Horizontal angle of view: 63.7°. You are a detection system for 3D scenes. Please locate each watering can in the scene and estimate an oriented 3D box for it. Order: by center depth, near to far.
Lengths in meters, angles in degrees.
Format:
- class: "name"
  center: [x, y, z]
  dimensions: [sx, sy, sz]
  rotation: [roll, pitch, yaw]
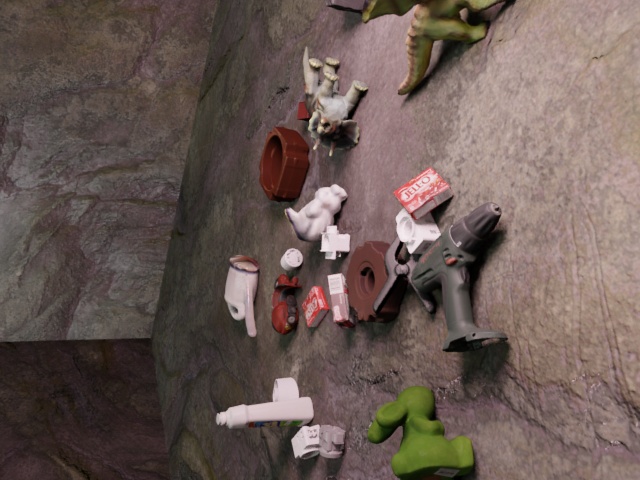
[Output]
- class: "watering can"
  center: [-0.262, 0.180, 1.788]
  dimensions: [0.351, 0.104, 0.222]
  rotation: [31, 112, 61]

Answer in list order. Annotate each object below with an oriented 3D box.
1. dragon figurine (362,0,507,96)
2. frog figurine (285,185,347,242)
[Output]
- class: "dragon figurine"
  center: [0.177, -0.405, 0.899]
  dimensions: [0.402, 0.243, 0.124]
  rotation: [-50, 49, 46]
- class: "frog figurine"
  center: [0.004, -0.066, 1.318]
  dimensions: [0.159, 0.135, 0.125]
  rotation: [-22, 61, 11]
